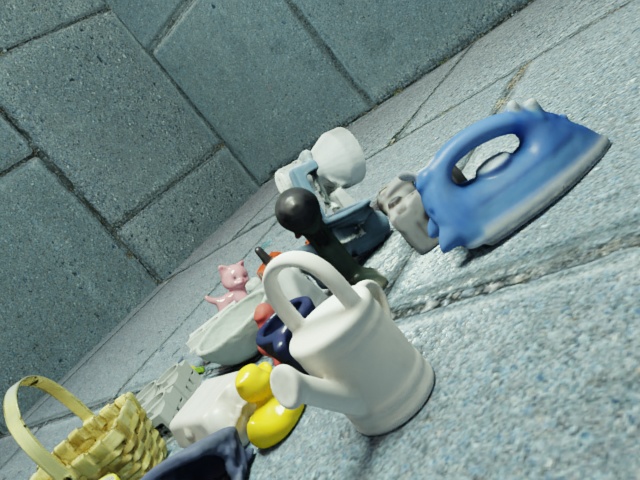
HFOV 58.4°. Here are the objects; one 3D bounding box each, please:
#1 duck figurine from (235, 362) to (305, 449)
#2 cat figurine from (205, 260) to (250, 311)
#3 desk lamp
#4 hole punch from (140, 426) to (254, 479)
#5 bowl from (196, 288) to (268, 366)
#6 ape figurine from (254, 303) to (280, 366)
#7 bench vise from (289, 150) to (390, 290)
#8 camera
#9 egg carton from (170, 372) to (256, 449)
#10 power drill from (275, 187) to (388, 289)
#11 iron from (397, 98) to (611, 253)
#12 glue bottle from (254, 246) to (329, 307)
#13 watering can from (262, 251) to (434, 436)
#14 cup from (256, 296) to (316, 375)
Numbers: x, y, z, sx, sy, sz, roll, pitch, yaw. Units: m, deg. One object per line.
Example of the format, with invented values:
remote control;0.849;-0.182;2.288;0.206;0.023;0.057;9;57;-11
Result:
duck figurine;-0.072;0.196;0.710;0.077;0.086;0.104;-33;14;27
cat figurine;-0.204;0.111;1.316;0.128;0.118;0.067;-42;13;-11
desk lamp;0.023;-0.090;1.143;0.203;0.214;0.117;-44;14;-21
hole punch;-0.145;0.266;0.666;0.108;0.091;0.101;-36;13;14
bowl;-0.134;0.167;1.018;0.167;0.075;0.167;-37;13;10
ape figurine;-0.069;0.138;0.892;0.077;0.092;0.076;-29;17;40
bench vise;0.008;-0.037;0.987;0.121;0.220;0.208;-27;18;44
camera;0.168;-0.067;0.907;0.137;0.101;0.143;-38;13;6
egg carton;-0.139;0.240;0.786;0.150;0.069;0.107;-27;18;45
power drill;0.008;0.003;0.872;0.075;0.208;0.229;-40;13;-1
iron;0.233;-0.101;0.746;0.258;0.141;0.118;-38;13;7
glue bottle;-0.036;0.075;0.828;0.037;0.173;0.078;-32;15;31
watering can;0.016;0.094;0.562;0.100;0.194;0.173;-34;14;22
cup;-0.023;0.140;0.747;0.091;0.095;0.117;-37;13;12
